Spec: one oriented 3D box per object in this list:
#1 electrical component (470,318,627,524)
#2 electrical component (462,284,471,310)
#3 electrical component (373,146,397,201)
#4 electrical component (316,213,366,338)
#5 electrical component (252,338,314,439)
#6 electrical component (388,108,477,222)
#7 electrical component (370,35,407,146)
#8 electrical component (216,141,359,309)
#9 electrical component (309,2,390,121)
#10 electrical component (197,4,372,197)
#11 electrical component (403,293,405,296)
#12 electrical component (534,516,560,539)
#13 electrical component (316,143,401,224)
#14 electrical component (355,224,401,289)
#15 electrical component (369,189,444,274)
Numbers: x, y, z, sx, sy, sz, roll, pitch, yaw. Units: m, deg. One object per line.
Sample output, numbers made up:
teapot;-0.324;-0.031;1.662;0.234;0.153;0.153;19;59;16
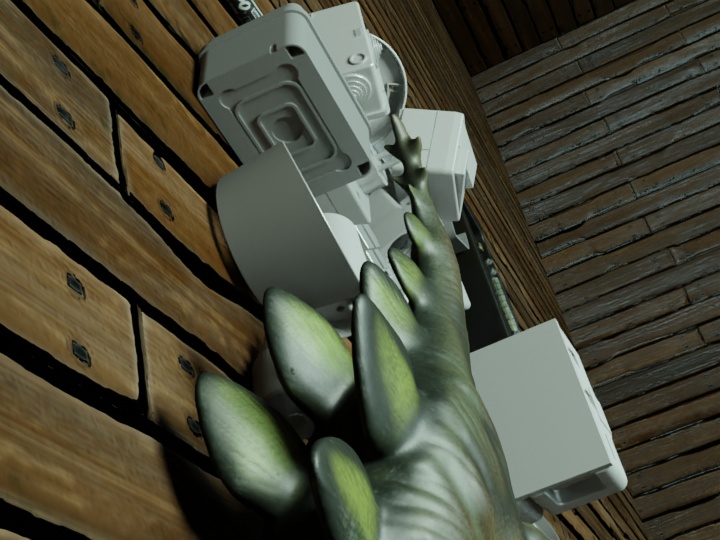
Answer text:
electrical component;0.064;0.104;0.617;0.061;0.150;0.089;45;24;-57
electrical component;0.056;0.013;0.949;0.096;0.062;0.061;69;13;8
electrical component;0.007;-0.080;0.956;0.077;0.043;0.079;60;14;-29
electrical component;-0.011;0.015;0.711;0.077;0.043;0.079;-99;162;-48
electrical component;-0.035;0.051;0.554;0.040;0.040;0.078;56;16;-39
electrical component;0.064;-0.084;0.911;0.096;0.061;0.061;72;27;-61
electrical component;-0.010;-0.152;0.902;0.099;0.099;0.064;63;7;-17
electrical component;-0.038;-0.022;0.619;0.099;0.064;0.099;60;14;-26
electrical component;-0.031;-0.149;0.802;0.048;0.100;0.099;72;5;-47
electrical component;-0.047;-0.106;0.701;0.057;0.078;0.113;-94;157;-49
electrical component;0.035;0.041;0.867;0.065;0.044;0.044;51;20;-37
electrical component;0.116;0.215;0.825;0.044;0.065;0.044;45;11;-11
electrical component;-0.003;-0.075;0.832;0.047;0.076;0.083;59;15;-31
electrical component;0.000;0.000;0.783;0.055;0.048;0.066;60;12;3
electrical component;0.023;-0.030;0.879;0.064;0.081;0.042;48;-4;43
